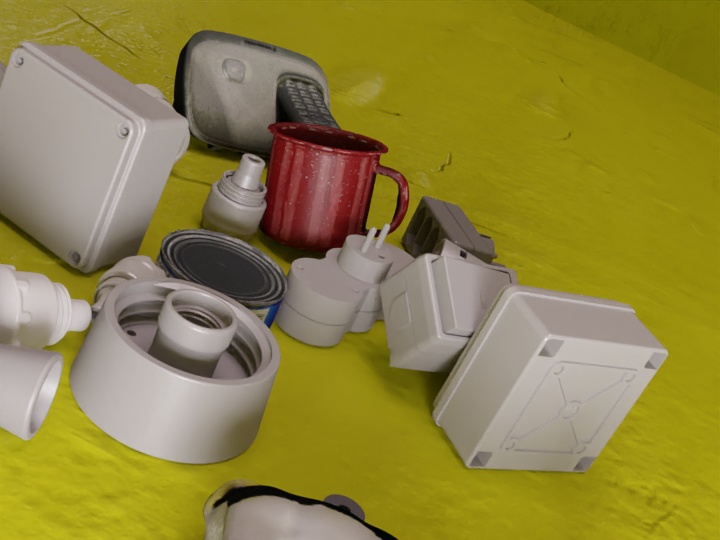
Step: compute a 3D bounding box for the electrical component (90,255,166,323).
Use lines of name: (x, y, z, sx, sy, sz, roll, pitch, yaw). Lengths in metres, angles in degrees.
electrical component: (-0.140, 0.015, 0.632, 0.035, 0.035, 0.061, 28, 26, 6)

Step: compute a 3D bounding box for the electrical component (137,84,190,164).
electrical component: (-0.166, -0.109, 0.840, 0.055, 0.055, 0.047, -2, 39, -46)

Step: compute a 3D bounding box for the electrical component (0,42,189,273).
electrical component: (-0.180, -0.072, 0.682, 0.109, 0.108, 0.056, 34, 22, 18)

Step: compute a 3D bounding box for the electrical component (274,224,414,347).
electrical component: (0.000, 0.000, 0.751, 0.052, 0.073, 0.138, 35, 26, 21)

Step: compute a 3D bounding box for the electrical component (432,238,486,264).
electrical component: (0.073, 0.011, 0.826, 0.047, 0.055, 0.055, 28, 23, -5)

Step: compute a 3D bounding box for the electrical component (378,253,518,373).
electrical component: (0.070, 0.031, 0.714, 0.096, 0.061, 0.061, 10, 61, -33)

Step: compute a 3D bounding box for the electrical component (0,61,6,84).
electrical component: (-0.273, -0.131, 0.792, 0.043, 0.043, 0.081, -4, 37, -48)

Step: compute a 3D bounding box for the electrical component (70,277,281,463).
electrical component: (-0.095, 0.046, 0.581, 0.108, 0.060, 0.108, 21, 24, -10)

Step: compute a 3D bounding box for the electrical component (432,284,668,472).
electrical component: (0.119, 0.071, 0.679, 0.109, 0.108, 0.056, 9, 31, -33)

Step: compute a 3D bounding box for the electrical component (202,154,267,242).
electrical component: (-0.089, -0.055, 0.791, 0.043, 0.062, 0.043, 21, 24, -10)

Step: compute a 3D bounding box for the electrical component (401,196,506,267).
electrical component: (0.087, -0.015, 0.901, 0.076, 0.047, 0.083, 15, 26, -25)

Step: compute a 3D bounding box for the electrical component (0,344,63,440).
electrical component: (-0.181, 0.050, 0.513, 0.065, 0.044, 0.044, 19, 24, -3)

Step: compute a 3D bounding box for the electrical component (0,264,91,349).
electrical component: (-0.174, 0.023, 0.573, 0.062, 0.048, 0.048, 7, 29, -50)
